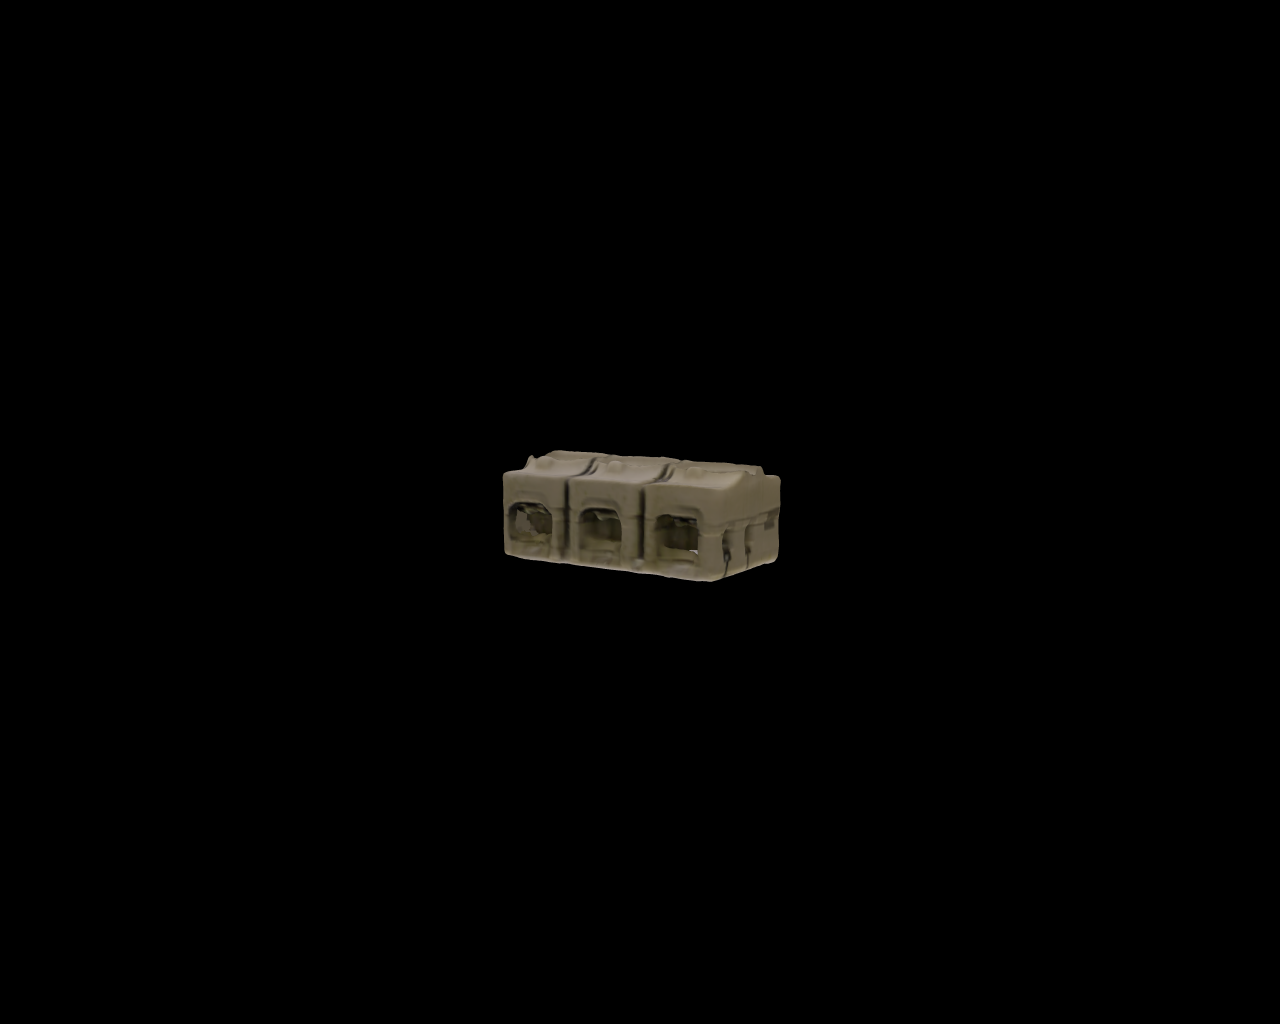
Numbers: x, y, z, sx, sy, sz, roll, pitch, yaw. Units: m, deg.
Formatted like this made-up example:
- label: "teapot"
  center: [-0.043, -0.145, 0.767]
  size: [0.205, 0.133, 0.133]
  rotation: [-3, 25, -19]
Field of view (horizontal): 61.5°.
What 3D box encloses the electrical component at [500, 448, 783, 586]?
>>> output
- label: "electrical component"
  center: [0.001, -0.003, 0.650]
  size: [0.150, 0.061, 0.089]
  rotation: [6, 11, 32]
